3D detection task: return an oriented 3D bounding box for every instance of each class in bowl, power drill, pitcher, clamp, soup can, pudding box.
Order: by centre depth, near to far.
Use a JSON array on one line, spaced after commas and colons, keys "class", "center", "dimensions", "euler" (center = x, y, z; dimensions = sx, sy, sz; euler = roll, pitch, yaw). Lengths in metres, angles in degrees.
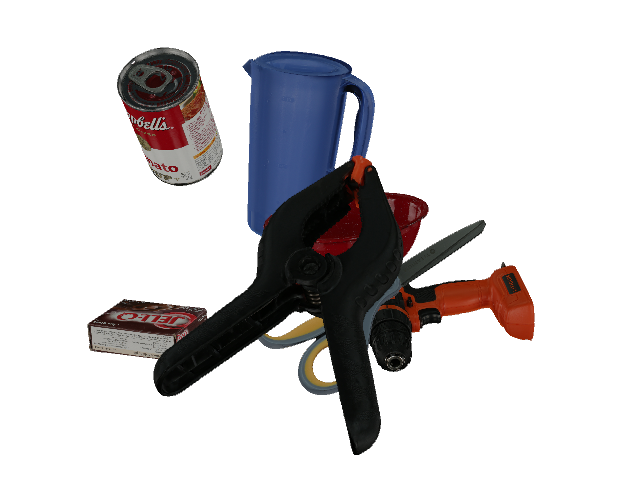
[{"class": "clamp", "center": [0.004, 0.031, 0.561], "dimensions": [0.120, 0.171, 0.039], "euler": [25, -26, 17]}, {"class": "soup can", "center": [-0.124, -0.102, 0.897], "dimensions": [0.068, 0.068, 0.102], "euler": [0, -34, 9]}, {"class": "bowl", "center": [0.028, 0.000, 1.041], "dimensions": [0.162, 0.055, 0.162], "euler": [-7, 16, 2]}, {"class": "power drill", "center": [0.142, 0.084, 1.207], "dimensions": [0.187, 0.057, 0.184], "euler": [-4, 27, -1]}, {"class": "pudding box", "center": [-0.199, 0.103, 1.240], "dimensions": [0.114, 0.039, 0.090], "euler": [3, 15, 17]}, {"class": "pitcher", "center": [-0.026, -0.123, 1.425], "dimensions": [0.144, 0.243, 0.149], "euler": [-4, 24, -22]}]

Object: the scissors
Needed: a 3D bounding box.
[{"class": "scissors", "center": [0.051, 0.054, 0.820], "dimensions": [0.201, 0.096, 0.016], "euler": [-17, -25, -7]}]
